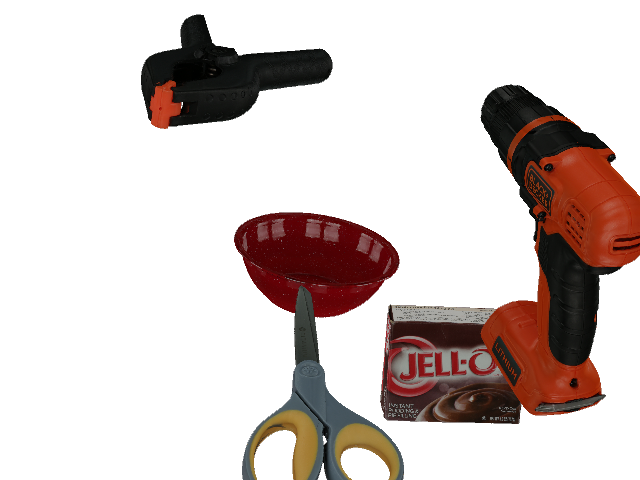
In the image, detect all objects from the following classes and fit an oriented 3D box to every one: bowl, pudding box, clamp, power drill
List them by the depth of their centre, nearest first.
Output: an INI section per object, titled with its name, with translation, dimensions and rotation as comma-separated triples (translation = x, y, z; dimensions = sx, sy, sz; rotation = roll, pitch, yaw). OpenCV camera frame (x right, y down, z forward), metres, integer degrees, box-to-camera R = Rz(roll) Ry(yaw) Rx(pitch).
[power drill]
translation = 0.148, 0.007, 0.713
dimensions = 0.057, 0.188, 0.184
rotation = -9, 35, -11
[clamp]
translation = -0.079, -0.121, 0.745
dimensions = 0.120, 0.039, 0.171
rotation = 17, 26, 24
[pudding box]
translation = 0.108, 0.100, 0.862
dimensions = 0.113, 0.090, 0.039
rotation = 1, 23, -2
[bowl]
translation = -0.007, 0.029, 1.039
dimensions = 0.162, 0.055, 0.162
rotation = 8, 25, -4

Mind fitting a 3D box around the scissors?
[scissors]
translation = 0.010, 0.091, 0.630
dimensions = 0.096, 0.016, 0.201
rotation = 13, 32, 7
